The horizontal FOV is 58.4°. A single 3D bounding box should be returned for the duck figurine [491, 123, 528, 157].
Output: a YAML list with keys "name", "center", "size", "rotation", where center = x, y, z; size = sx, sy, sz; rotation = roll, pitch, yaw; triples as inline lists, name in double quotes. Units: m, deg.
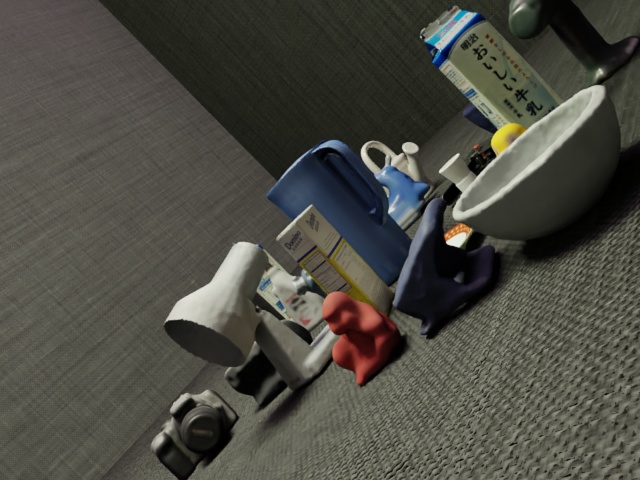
- name: "duck figurine"
  center: [0.231, -0.095, 0.637]
  size: [0.105, 0.086, 0.077]
  rotation: [-47, 3, -38]

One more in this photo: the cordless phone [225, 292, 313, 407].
- name: "cordless phone"
  center: [-0.114, 0.160, 0.932]
  size: [0.147, 0.185, 0.094]
  rotation: [-45, 3, 4]

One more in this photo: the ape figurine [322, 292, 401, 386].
- name: "ape figurine"
  center: [0.038, 0.094, 0.608]
  size: [0.076, 0.092, 0.077]
  rotation: [-47, 3, -36]

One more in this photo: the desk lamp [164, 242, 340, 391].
- name: "desk lamp"
  center: [-0.085, 0.117, 0.825]
  size: [0.204, 0.213, 0.117]
  rotation: [-47, 4, -37]

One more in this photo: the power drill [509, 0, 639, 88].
- name: "power drill"
  center: [0.381, -0.344, 0.873]
  size: [0.230, 0.208, 0.075]
  rotation: [-47, 3, -35]

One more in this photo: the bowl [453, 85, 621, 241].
- name: "bowl"
  center: [0.205, -0.053, 0.514]
  size: [0.167, 0.075, 0.167]
  rotation: [-45, 3, 3]

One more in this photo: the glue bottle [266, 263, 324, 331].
- name: "glue bottle"
  center: [-0.058, 0.101, 1.139]
  size: [0.078, 0.173, 0.037]
  rotation: [-43, 3, 23]

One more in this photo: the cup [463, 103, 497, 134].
- name: "cup"
  center: [0.367, -0.268, 1.175]
  size: [0.117, 0.095, 0.092]
  rotation: [-44, 3, 20]

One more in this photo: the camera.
- name: "camera"
  center: [-0.215, 0.319, 0.955]
  size: [0.143, 0.101, 0.136]
  rotation: [-46, 3, -16]

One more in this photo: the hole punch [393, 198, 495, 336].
- name: "hole punch"
  center: [0.111, 0.024, 0.577]
  size: [0.101, 0.091, 0.109]
  rotation: [-43, 3, 26]

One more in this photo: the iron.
- name: "iron"
  center: [0.117, -0.058, 1.261]
  size: [0.258, 0.141, 0.119]
  rotation: [-44, 3, 9]

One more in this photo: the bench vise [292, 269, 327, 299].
- name: "bench vise"
  center: [0.015, 0.000, 1.066]
  size: [0.208, 0.220, 0.121]
  rotation: [-46, 3, -31]

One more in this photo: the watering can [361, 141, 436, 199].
- name: "watering can"
  center: [0.183, -0.169, 1.382]
  size: [0.172, 0.194, 0.101]
  rotation: [-43, 3, 30]
